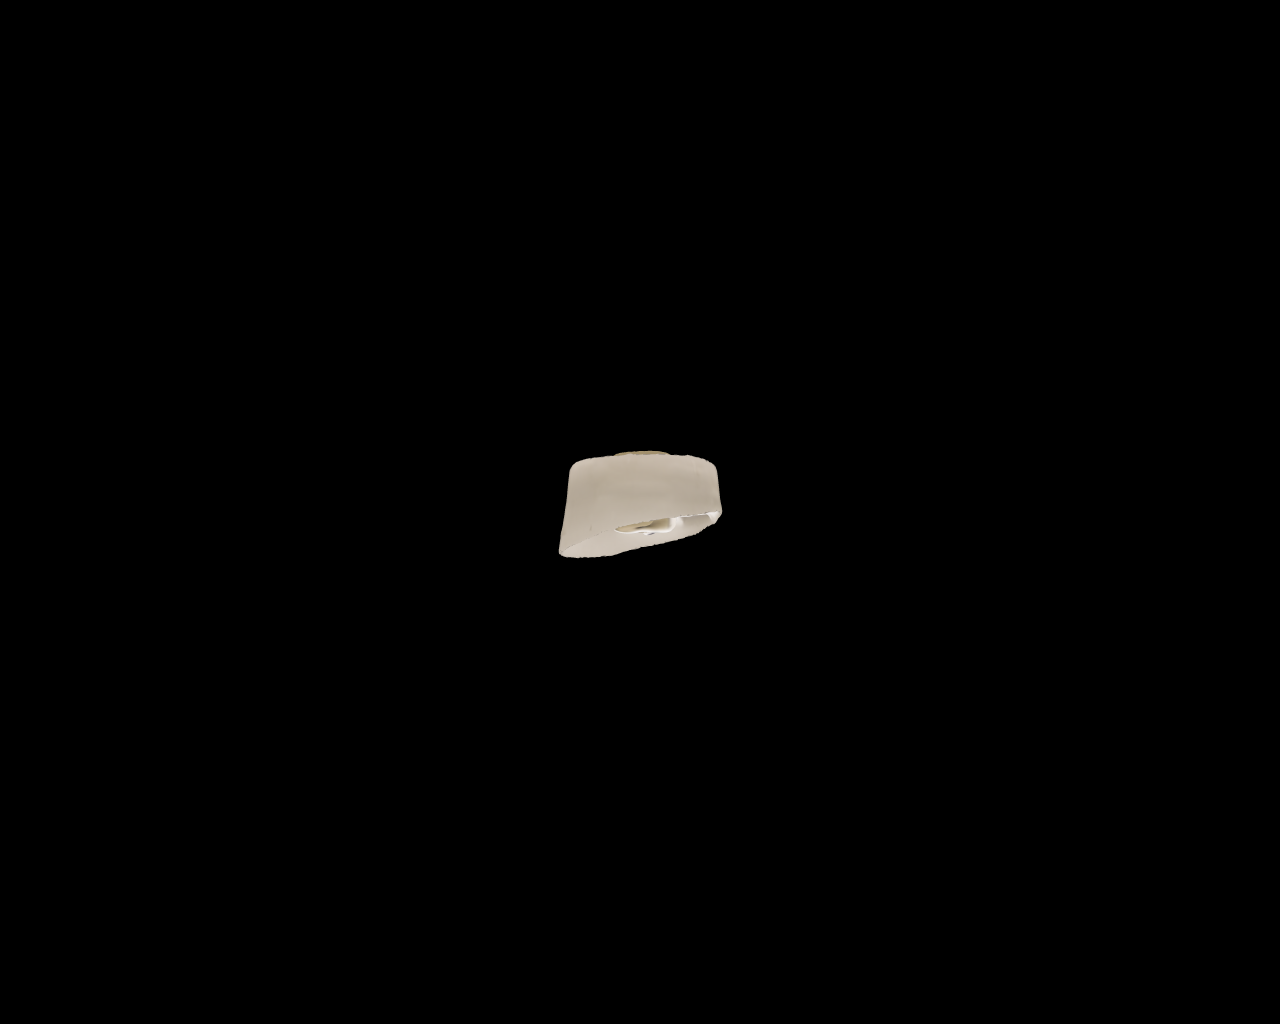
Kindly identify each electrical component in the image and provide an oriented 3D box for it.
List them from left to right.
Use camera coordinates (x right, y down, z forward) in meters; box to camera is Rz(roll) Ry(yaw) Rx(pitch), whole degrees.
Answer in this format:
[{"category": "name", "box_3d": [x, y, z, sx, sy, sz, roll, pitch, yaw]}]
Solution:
[{"category": "electrical component", "box_3d": [0.001, -0.003, 0.650, 0.099, 0.064, 0.099, 0, -9, 0]}]
